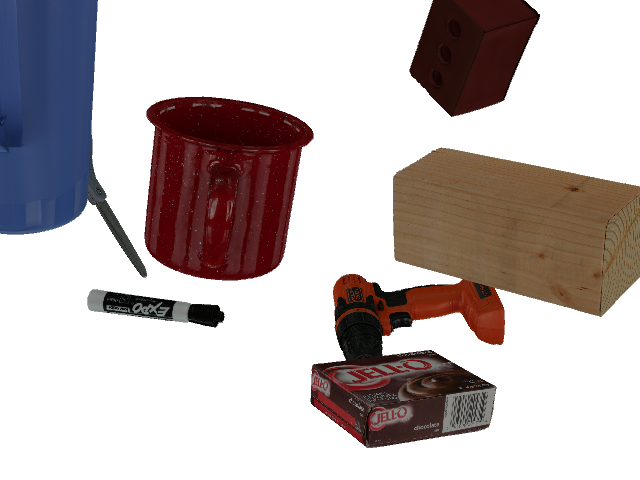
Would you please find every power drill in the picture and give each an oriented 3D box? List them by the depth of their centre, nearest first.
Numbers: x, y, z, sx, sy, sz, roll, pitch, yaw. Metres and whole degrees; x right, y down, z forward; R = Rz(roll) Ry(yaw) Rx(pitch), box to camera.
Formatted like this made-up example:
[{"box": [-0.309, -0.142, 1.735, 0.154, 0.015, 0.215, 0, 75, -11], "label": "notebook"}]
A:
[{"box": [0.109, 0.088, 1.206, 0.187, 0.057, 0.184, -3, 27, -3], "label": "power drill"}]

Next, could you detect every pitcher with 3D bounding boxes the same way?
[{"box": [-0.232, -0.127, 0.797, 0.145, 0.243, 0.148, 26, 33, 35], "label": "pitcher"}]

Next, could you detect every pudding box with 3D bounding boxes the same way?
[{"box": [0.061, 0.117, 0.809, 0.113, 0.039, 0.090, -1, 14, -28], "label": "pudding box"}]

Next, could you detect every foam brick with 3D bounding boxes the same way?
[{"box": [0.103, -0.133, 0.725, 0.051, 0.053, 0.078, -22, -32, -29], "label": "foam brick"}]

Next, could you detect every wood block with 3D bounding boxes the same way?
[{"box": [0.175, -0.014, 0.961, 0.206, 0.090, 0.090, 15, 31, 34], "label": "wood block"}]

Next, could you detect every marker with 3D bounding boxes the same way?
[{"box": [-0.139, 0.057, 0.900, 0.121, 0.020, 0.020, 6, 2, 16], "label": "marker"}]

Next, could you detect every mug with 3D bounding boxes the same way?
[{"box": [-0.055, -0.025, 0.594, 0.093, 0.081, 0.117, 6, 22, -8], "label": "mug"}]

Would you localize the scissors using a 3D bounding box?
[{"box": [-0.224, -0.063, 1.065, 0.016, 0.201, 0.096, -25, 27, 24], "label": "scissors"}]
